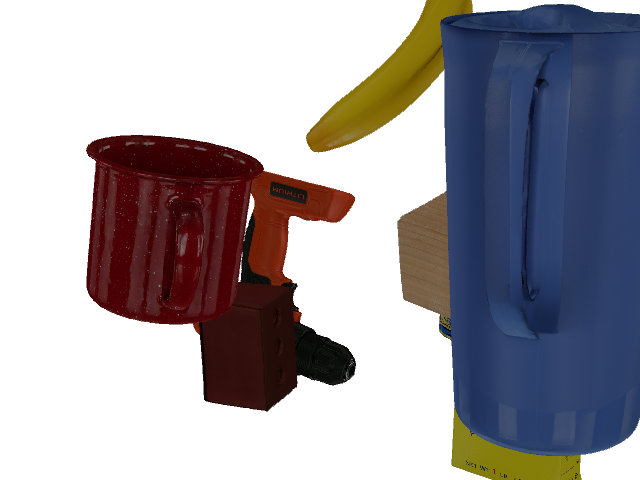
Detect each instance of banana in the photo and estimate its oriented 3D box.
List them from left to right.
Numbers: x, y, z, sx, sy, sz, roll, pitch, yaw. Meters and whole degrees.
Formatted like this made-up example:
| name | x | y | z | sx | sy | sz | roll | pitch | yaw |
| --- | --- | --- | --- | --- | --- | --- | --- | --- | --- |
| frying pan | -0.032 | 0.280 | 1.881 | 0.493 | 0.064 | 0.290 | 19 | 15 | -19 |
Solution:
| name | x | y | z | sx | sy | sz | roll | pitch | yaw |
| --- | --- | --- | --- | --- | --- | --- | --- | --- | --- |
| banana | 0.064 | -0.137 | 0.802 | 0.070 | 0.197 | 0.037 | 6 | -36 | 47 |

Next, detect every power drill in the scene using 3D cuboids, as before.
| name | x | y | z | sx | sy | sz | roll | pitch | yaw |
| --- | --- | --- | --- | --- | --- | --- | --- | --- | --- |
| power drill | -0.028 | 0.035 | 1.050 | 0.185 | 0.187 | 0.057 | 17 | 2 | 27 |

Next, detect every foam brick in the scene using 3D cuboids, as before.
| name | x | y | z | sx | sy | sz | roll | pitch | yaw |
| --- | --- | --- | --- | --- | --- | --- | --- | --- | --- |
| foam brick | -0.051 | 0.074 | 0.761 | 0.051 | 0.078 | 0.052 | 4 | 16 | 25 |

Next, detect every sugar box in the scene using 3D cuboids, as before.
| name | x | y | z | sx | sy | sz | roll | pitch | yaw |
| --- | --- | --- | --- | --- | --- | --- | --- | --- | --- |
| sugar box | 0.147 | 0.092 | 0.782 | 0.093 | 0.176 | 0.048 | 11 | 21 | 36 |

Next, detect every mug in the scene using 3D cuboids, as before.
| name | x | y | z | sx | sy | sz | roll | pitch | yaw |
| --- | --- | --- | --- | --- | --- | --- | --- | --- | --- |
| mug | -0.078 | -0.002 | 0.560 | 0.093 | 0.081 | 0.117 | 3 | 17 | -20 |

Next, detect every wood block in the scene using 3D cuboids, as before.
| name | x | y | z | sx | sy | sz | roll | pitch | yaw |
| --- | --- | --- | --- | --- | --- | --- | --- | --- | --- |
| wood block | 0.177 | 0.029 | 0.959 | 0.090 | 0.090 | 0.206 | -28 | 34 | -36 |

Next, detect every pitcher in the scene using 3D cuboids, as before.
| name | x | y | z | sx | sy | sz | roll | pitch | yaw |
| --- | --- | --- | --- | --- | --- | --- | --- | --- | --- |
| pitcher | 0.127 | -0.005 | 0.591 | 0.149 | 0.243 | 0.145 | -7 | 17 | -19 |

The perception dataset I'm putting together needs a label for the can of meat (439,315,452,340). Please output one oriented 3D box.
| name | x | y | z | sx | sy | sz | roll | pitch | yaw |
| --- | --- | --- | --- | --- | --- | --- | --- | --- | --- |
| can of meat | 0.186 | 0.082 | 1.254 | 0.057 | 0.084 | 0.102 | -23 | 37 | -34 |
